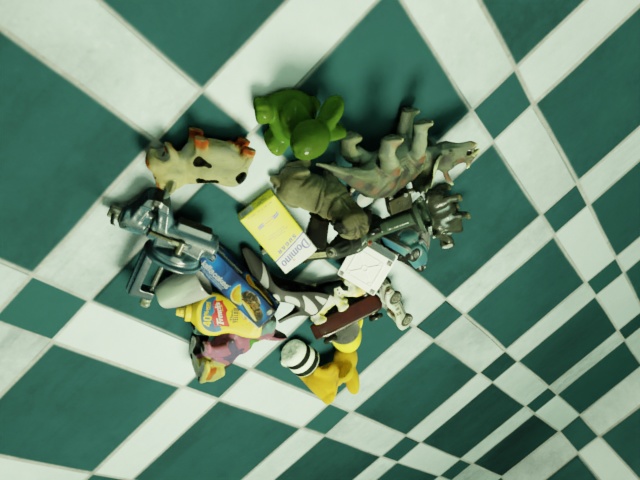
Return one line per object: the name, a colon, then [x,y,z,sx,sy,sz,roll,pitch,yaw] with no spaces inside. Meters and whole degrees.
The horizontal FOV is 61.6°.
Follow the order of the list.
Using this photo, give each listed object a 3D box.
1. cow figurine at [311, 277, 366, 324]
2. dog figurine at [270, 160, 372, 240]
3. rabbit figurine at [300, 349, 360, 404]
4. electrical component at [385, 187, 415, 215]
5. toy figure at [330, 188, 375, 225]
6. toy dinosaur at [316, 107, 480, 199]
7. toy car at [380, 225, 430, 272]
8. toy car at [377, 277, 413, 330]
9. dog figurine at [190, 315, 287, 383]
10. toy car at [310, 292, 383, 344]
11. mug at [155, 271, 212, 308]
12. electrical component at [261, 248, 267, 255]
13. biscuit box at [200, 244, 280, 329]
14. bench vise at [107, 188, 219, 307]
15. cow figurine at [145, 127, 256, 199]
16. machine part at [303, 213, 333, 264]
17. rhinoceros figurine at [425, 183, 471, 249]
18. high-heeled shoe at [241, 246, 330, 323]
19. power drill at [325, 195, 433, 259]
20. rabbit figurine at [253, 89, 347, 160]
cow figurine: [0.033,0.134,1.367,0.167,0.068,0.098,-32,99,-3]
dog figurine: [-0.001,-0.076,1.100,0.172,0.191,0.121,-8,128,-20]
rabbit figurine: [0.042,0.367,1.519,0.173,0.163,0.121,-45,122,-13]
electrical component: [0.200,-0.091,1.292,0.078,0.045,0.102,-22,133,-12]
toy figure: [0.078,-0.084,1.230,0.064,0.058,0.154,39,107,-3]
toy dinosaur: [0.147,-0.152,1.122,0.405,0.131,0.191,-24,127,-27]
toy car: [0.231,0.007,1.351,0.103,0.109,0.161,-56,141,-3]
toy car: [0.203,0.175,1.484,0.056,0.074,0.201,-33,133,-1]
dog figurine: [-0.197,0.248,1.315,0.219,0.109,0.191,-6,127,-27]
toy car: [0.071,0.202,1.432,0.202,0.089,0.053,-27,178,-5]
mug: [-0.299,0.106,1.175,0.107,0.081,0.109,-23,170,0]
electrical component: [-0.089,0.016,1.242,0.094,0.021,0.063,-29,134,-5]
biscuit box: [-0.178,0.095,1.159,0.202,0.063,0.059,45,103,-6]
bench vise: [-0.329,0.027,1.063,0.223,0.129,0.240,17,112,-33]
cow figurine: [-0.229,-0.140,1.008,0.195,0.086,0.127,4,117,-31]
machine part: [-0.003,-0.004,1.263,0.084,0.039,0.138,-5,130,-14]
rhinoceros figurine: [0.317,-0.054,1.364,0.112,0.073,0.190,-32,133,-4]
high-heeled shoe: [-0.075,0.090,1.255,0.145,0.086,0.248,-31,119,-11]
power drill: [0.137,-0.022,1.186,0.207,0.086,0.232,-26,-178,26]
rabbit figurine: [-0.026,-0.202,1.001,0.159,0.170,0.121,-19,132,-12]
